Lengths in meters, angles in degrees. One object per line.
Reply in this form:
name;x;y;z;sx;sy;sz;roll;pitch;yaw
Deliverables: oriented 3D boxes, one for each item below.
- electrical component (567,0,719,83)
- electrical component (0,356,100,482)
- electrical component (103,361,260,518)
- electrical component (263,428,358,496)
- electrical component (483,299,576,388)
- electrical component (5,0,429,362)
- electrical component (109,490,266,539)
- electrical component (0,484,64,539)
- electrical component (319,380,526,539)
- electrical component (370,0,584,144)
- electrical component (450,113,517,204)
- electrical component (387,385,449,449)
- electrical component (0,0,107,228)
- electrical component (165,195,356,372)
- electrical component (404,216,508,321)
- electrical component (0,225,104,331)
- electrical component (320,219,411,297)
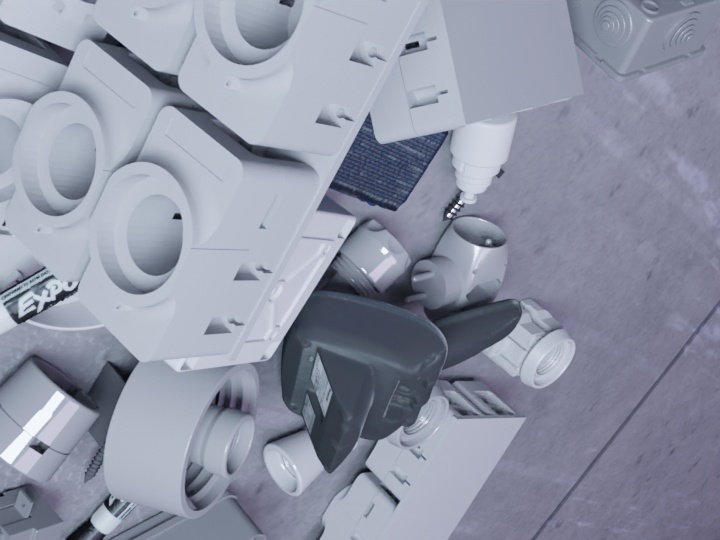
electrical component;0.175;-0.174;0.691;0.100;0.099;0.048;-22;150;-32
electrical component;-0.178;0.081;0.594;0.047;0.055;0.055;-49;145;-5
electrical component;-0.099;0.097;0.648;0.108;0.060;0.108;17;90;-74
electrical component;-0.034;0.134;0.809;0.065;0.044;0.044;-30;141;-33
electrical component;0.146;0.064;0.919;0.078;0.057;0.058;-8;129;-43
electrical component;-0.062;-0.068;0.423;0.060;0.105;0.186;0;124;-56
electrical component;-0.129;0.214;0.768;0.113;0.057;0.078;-24;138;-31
electrical component;-0.215;0.162;0.638;0.055;0.048;0.066;-9;129;-52
electrical component;0.047;0.182;0.922;0.105;0.060;0.186;8;117;-50
electrical component;0.058;-0.126;0.590;0.150;0.062;0.089;-23;103;-53
electrical component;0.080;-0.080;0.727;0.040;0.040;0.078;-21;136;-33
electrical component;0.031;0.101;0.832;0.078;0.057;0.058;-39;144;-13
electrical component;-0.159;-0.107;0.429;0.105;0.060;0.186;16;111;-52
electrical component;-0.068;-0.003;0.606;0.108;0.056;0.109;-58;160;12
electrical component;0.065;0.007;0.790;0.079;0.043;0.077;-14;133;-39
electrical component;-0.140;-0.019;0.529;0.099;0.064;0.099;-28;140;-26
electrical component;0.000;0.000;0.715;0.062;0.043;0.043;-44;145;-4
